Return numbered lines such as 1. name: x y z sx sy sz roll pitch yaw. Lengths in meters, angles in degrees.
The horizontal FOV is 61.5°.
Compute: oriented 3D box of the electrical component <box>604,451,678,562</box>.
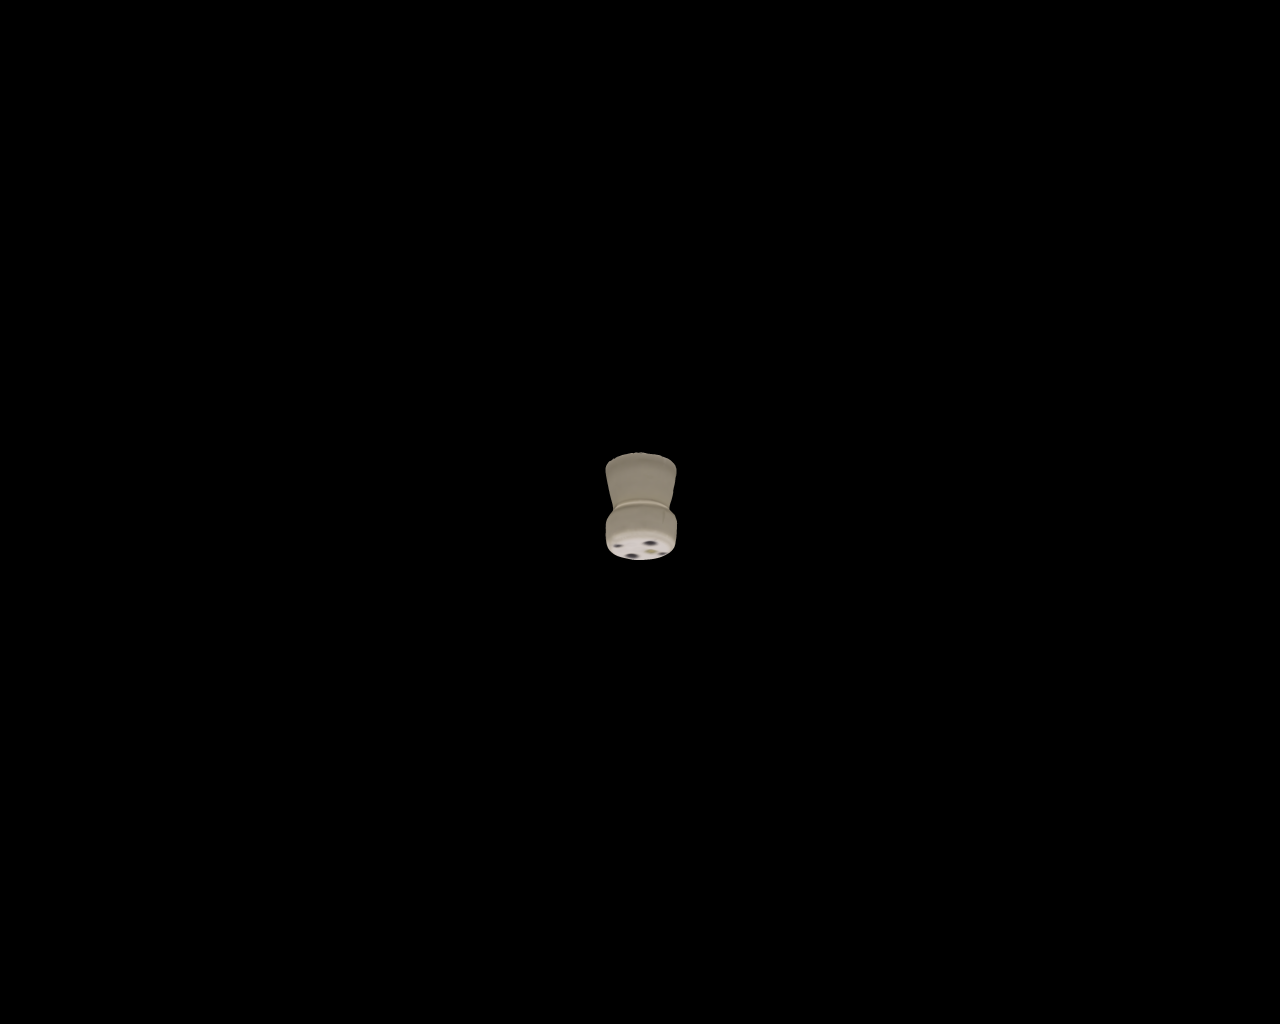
1. electrical component: 0.001 -0.003 0.650 0.045 0.055 0.044 0 -25 0
